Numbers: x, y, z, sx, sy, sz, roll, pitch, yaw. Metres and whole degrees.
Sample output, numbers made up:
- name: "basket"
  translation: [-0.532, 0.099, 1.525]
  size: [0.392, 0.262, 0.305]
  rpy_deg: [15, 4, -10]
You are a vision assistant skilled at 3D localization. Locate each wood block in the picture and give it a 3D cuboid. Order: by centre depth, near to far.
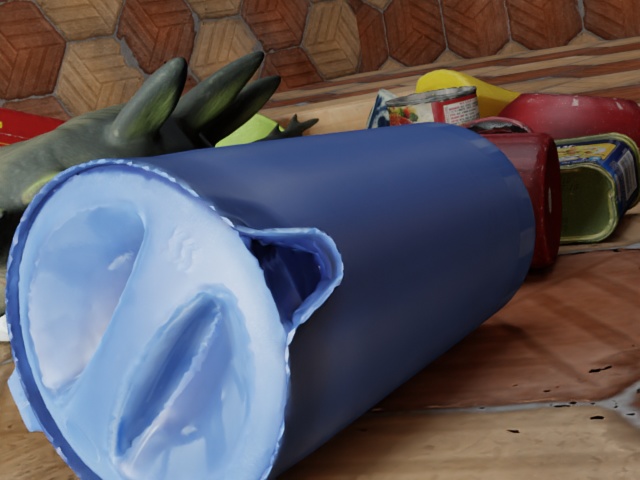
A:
- name: "wood block"
  translation: [0.009, -0.094, 1.086]
  size: [0.206, 0.091, 0.090]
  rpy_deg: [-11, 11, -4]

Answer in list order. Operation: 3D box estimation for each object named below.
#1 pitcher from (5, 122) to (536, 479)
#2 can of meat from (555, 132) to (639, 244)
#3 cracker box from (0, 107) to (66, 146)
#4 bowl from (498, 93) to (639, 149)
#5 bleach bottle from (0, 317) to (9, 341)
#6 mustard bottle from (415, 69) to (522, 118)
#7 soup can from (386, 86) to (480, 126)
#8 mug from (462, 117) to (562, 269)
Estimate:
- name: "pitcher"
  translation: [-0.010, 0.018, 0.467]
  size: [0.149, 0.145, 0.242]
  rpy_deg: [24, 24, 28]
- name: "can of meat"
  translation: [0.160, -0.033, 0.723]
  size: [0.102, 0.057, 0.083]
  rpy_deg: [-5, 14, 28]
- name: "cracker box"
  translation: [-0.294, -0.055, 0.932]
  size: [0.214, 0.072, 0.163]
  rpy_deg: [-8, -9, 38]
- name: "bowl"
  translation: [0.207, -0.089, 0.870]
  size: [0.162, 0.055, 0.162]
  rpy_deg: [4, 7, -1]
- name: "bleach bottle"
  translation: [-0.238, 0.027, 0.779]
  size: [0.102, 0.068, 0.251]
  rpy_deg: [-8, 12, -28]
- name: "mustard bottle"
  translation: [0.186, -0.110, 0.993]
  size: [0.191, 0.058, 0.096]
  rpy_deg: [10, 9, -30]
- name: "soup can"
  translation: [0.091, -0.059, 0.800]
  size: [0.068, 0.102, 0.068]
  rpy_deg: [-10, 11, 2]
- name: "mug"
  translation: [0.103, -0.032, 0.654]
  size: [0.082, 0.093, 0.117]
  rpy_deg: [-1, 46, 21]
